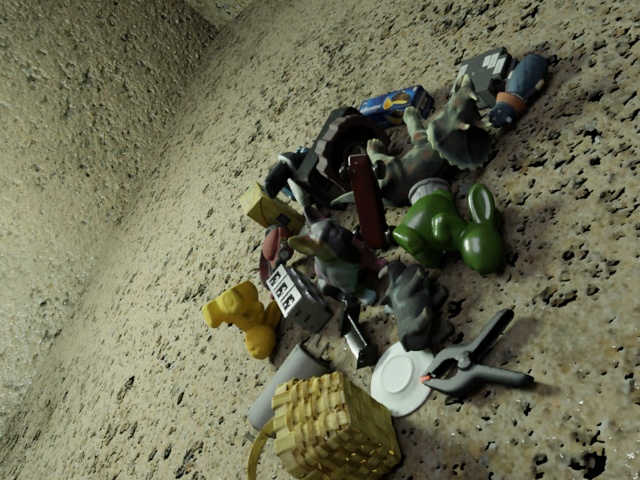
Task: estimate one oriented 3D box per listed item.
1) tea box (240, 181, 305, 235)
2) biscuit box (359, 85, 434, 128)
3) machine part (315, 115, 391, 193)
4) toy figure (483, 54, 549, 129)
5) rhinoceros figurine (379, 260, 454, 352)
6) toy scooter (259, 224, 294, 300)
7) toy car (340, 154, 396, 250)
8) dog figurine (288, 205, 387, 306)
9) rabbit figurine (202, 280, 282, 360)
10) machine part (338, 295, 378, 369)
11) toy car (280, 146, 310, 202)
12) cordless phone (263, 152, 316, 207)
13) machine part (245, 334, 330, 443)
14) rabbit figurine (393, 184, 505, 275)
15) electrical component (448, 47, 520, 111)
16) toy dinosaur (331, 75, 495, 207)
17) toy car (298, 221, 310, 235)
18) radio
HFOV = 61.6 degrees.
[{"bbox_3d":[-0.109,-0.060,1.332,0.068,0.169,0.098,-47,30,10],"label":"tea box"},{"bbox_3d":[0.175,-0.315,1.300,0.203,0.059,0.063,1,61,54],"label":"biscuit box"},{"bbox_3d":[0.075,-0.194,1.216,0.179,0.179,0.056,-54,29,1],"label":"machine part"},{"bbox_3d":[0.368,-0.270,1.000,0.154,0.057,0.064,-58,25,4],"label":"toy figure"},{"bbox_3d":[0.157,0.105,0.915,0.112,0.073,0.190,-44,32,29],"label":"rhinoceros figurine"},{"bbox_3d":[-0.105,0.061,1.275,0.135,0.075,0.183,-102,26,-45],"label":"toy scooter"},{"bbox_3d":[0.099,-0.076,1.065,0.089,0.201,0.053,1,24,34],"label":"toy car"},{"bbox_3d":[0.017,0.028,1.032,0.192,0.219,0.108,-2,55,52],"label":"dog figurine"},{"bbox_3d":[-0.157,0.183,1.198,0.122,0.173,0.162,-38,-9,24],"label":"rabbit figurine"},{"bbox_3d":[0.065,0.169,0.983,0.139,0.039,0.084,-117,35,-49],"label":"machine part"},{"bbox_3d":[-0.041,-0.183,1.439,0.161,0.109,0.103,-46,10,33],"label":"toy car"},{"bbox_3d":[-0.072,-0.126,1.309,0.089,0.146,0.184,-10,27,27],"label":"cordless phone"},{"bbox_3d":[-0.060,0.286,1.021,0.243,0.079,0.079,-54,31,0],"label":"machine part"},{"bbox_3d":[0.239,-0.007,0.898,0.170,0.121,0.159,32,79,41],"label":"rabbit figurine"},{"bbox_3d":[0.338,-0.323,1.090,0.134,0.058,0.115,1,63,54],"label":"electrical component"},{"bbox_3d":[0.185,-0.142,1.074,0.404,0.131,0.192,-47,37,28],"label":"toy dinosaur"},{"bbox_3d":[-0.003,-0.004,1.223,0.073,0.056,0.202,-58,21,-6],"label":"toy car"},{"bbox_3d":[0.047,-0.199,1.292,0.073,0.131,0.229,9,67,58],"label":"radio"}]
